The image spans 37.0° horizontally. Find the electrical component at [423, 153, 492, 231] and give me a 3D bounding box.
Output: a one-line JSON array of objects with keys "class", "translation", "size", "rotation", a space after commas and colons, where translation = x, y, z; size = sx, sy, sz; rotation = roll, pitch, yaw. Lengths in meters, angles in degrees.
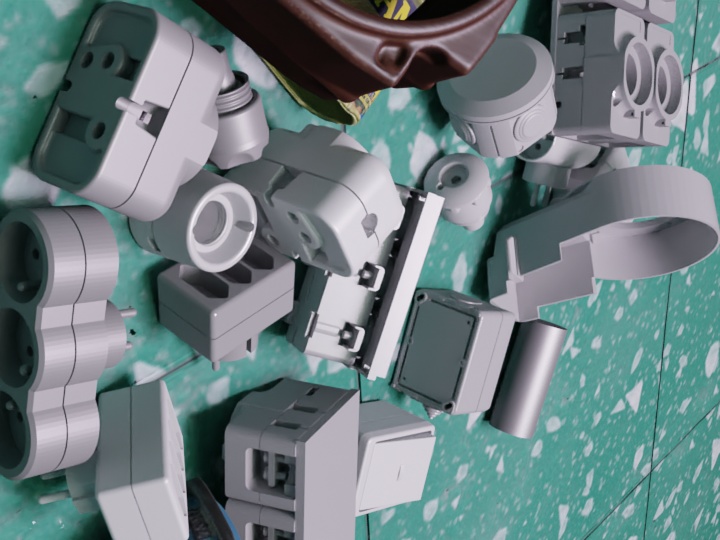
[{"class": "electrical component", "translation": [0.076, -0.052, 0.786], "size": [0.048, 0.048, 0.062], "rotation": [-56, 148, -17]}]

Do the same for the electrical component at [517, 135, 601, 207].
[{"class": "electrical component", "translation": [0.153, -0.089, 0.862], "size": [0.077, 0.043, 0.079], "rotation": [-2, 109, -51]}]

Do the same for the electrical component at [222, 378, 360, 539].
[{"class": "electrical component", "translation": [-0.047, 0.157, 0.699], "size": [0.089, 0.062, 0.150], "rotation": [-35, 130, -64]}]

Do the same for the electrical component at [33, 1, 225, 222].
[{"class": "electrical component", "translation": [-0.111, -0.076, 0.535], "size": [0.059, 0.054, 0.095], "rotation": [25, 87, -53]}]

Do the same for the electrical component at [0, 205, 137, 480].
[{"class": "electrical component", "translation": [-0.145, 0.034, 0.547], "size": [0.074, 0.052, 0.138], "rotation": [-8, 113, -49]}]

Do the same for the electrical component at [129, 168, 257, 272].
[{"class": "electrical component", "translation": [-0.090, -0.029, 0.589], "size": [0.055, 0.047, 0.055], "rotation": [-25, 125, -42]}]

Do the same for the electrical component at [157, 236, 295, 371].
[{"class": "electrical component", "translation": [-0.078, 0.027, 0.632], "size": [0.066, 0.047, 0.076], "rotation": [-34, 144, -37]}]

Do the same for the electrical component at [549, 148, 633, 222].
[{"class": "electrical component", "translation": [0.201, -0.065, 0.927], "size": [0.055, 0.050, 0.089], "rotation": [-54, 140, -18]}]

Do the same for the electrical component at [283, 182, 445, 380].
[{"class": "electrical component", "translation": [0.000, 0.000, 0.695], "size": [0.063, 0.079, 0.121], "rotation": [16, 94, -23]}]

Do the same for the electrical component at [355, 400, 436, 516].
[{"class": "electrical component", "translation": [0.004, 0.136, 0.771], "size": [0.096, 0.061, 0.061], "rotation": [-1, 107, -51]}]

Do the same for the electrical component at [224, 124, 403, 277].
[{"class": "electrical component", "translation": [-0.026, -0.043, 0.621], "size": [0.059, 0.095, 0.053], "rotation": [-49, 139, -24]}]

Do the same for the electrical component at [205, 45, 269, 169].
[{"class": "electrical component", "translation": [-0.075, -0.090, 0.583], "size": [0.043, 0.043, 0.062], "rotation": [-37, 132, -35]}]

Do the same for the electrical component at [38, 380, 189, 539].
[{"class": "electrical component", "translation": [-0.137, 0.110, 0.584], "size": [0.076, 0.083, 0.047], "rotation": [-13, 124, -4]}]

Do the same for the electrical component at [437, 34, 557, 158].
[{"class": "electrical component", "translation": [0.097, -0.122, 0.750], "size": [0.080, 0.080, 0.051], "rotation": [-52, 145, -21]}]

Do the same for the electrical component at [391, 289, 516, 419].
[{"class": "electrical component", "translation": [0.072, 0.068, 0.822], "size": [0.061, 0.062, 0.096], "rotation": [4, 104, -52]}]

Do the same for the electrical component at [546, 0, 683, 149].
[{"class": "electrical component", "translation": [0.199, -0.191, 0.820], "size": [0.105, 0.060, 0.186], "rotation": [1, 92, -51]}]
